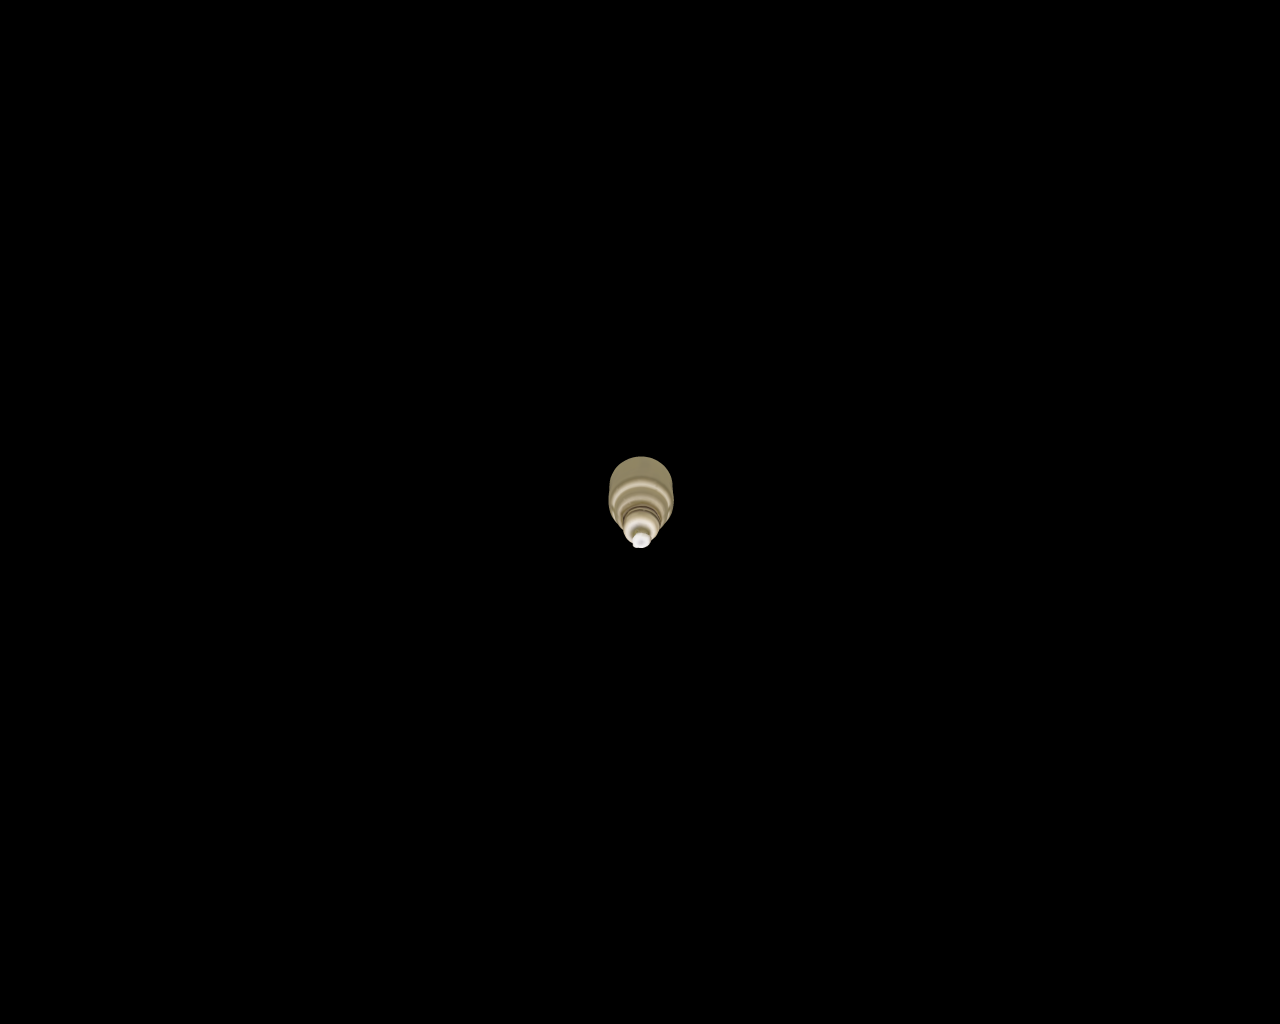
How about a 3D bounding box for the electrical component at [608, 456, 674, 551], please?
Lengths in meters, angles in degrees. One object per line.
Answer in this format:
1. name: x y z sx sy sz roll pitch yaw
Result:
1. electrical component: 0.001 -0.003 0.650 0.040 0.040 0.078 0 30 0
